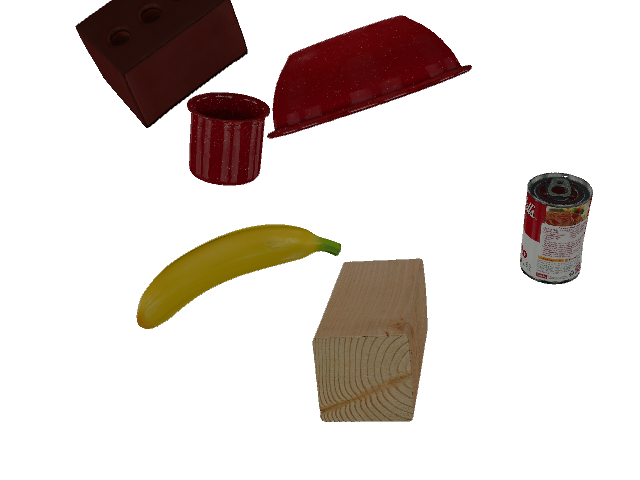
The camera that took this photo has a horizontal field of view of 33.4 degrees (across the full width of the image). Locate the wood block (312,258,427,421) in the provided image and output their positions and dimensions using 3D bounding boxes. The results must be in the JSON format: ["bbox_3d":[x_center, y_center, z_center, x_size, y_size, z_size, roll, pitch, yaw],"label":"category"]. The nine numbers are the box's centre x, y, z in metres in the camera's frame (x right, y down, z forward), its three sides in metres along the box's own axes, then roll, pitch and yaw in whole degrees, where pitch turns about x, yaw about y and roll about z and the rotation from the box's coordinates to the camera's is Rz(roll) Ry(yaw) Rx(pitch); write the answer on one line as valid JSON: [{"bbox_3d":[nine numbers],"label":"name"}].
[{"bbox_3d":[0.056,0.096,1.083,0.091,0.090,0.206,-2,19,10],"label":"wood block"}]

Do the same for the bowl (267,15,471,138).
[{"bbox_3d":[0.028,-0.127,0.800,0.162,0.055,0.162,-19,8,2],"label":"bowl"}]

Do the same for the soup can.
[{"bbox_3d":[0.252,-0.013,1.147,0.068,0.102,0.068,-1,34,0],"label":"soup can"}]

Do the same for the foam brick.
[{"bbox_3d":[-0.091,-0.116,0.619,0.078,0.053,0.051,-39,-27,-10],"label":"foam brick"}]

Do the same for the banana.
[{"bbox_3d":[-0.084,0.028,0.901,0.198,0.037,0.069,-20,-48,17],"label":"banana"}]

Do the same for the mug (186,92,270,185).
[{"bbox_3d":[-0.103,-0.119,1.214,0.093,0.081,0.117,11,27,9],"label":"mug"}]
